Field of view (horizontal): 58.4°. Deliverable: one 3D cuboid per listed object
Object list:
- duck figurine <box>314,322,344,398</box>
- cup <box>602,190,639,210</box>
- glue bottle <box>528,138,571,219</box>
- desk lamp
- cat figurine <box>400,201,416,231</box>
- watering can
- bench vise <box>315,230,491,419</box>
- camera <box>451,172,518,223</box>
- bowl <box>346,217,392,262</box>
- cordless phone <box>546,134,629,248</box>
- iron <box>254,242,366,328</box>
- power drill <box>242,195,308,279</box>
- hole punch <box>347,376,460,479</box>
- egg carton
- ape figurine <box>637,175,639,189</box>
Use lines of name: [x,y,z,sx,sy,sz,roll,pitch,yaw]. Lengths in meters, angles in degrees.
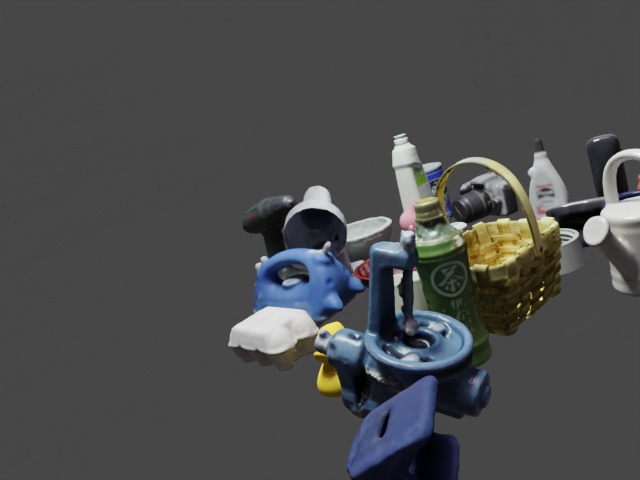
duck figurine: [0.027,0.154,0.791,0.077,0.086,0.105,-7,16,36]
cup: [0.507,-0.027,0.907,0.091,0.095,0.118,-4,19,45]
glue bottle: [0.469,-0.127,1.195,0.078,0.173,0.037,-9,16,32]
desk lamp: [0.011,0.004,1.149,0.118,0.214,0.203,-15,13,10]
cat figurine: [0.203,-0.022,1.224,0.067,0.118,0.128,-13,14,18]
watering can: [0.433,-0.026,0.775,0.100,0.194,0.173,-4,19,44]
bench vise: [0.071,0.103,0.650,0.207,0.220,0.122,-12,14,20]
camera: [0.372,-0.099,1.363,0.137,0.101,0.143,-22,14,-19]
bowl: [0.095,0.007,1.336,0.167,0.075,0.167,-16,13,4]
cordless phone: [0.465,-0.085,0.998,0.147,0.185,0.094,-11,15,26]
iron: [-0.052,0.079,1.078,0.257,0.141,0.119,-7,17,37]
power drill: [-0.095,-0.001,1.319,0.076,0.208,0.228,-26,16,-32]
hole punch: [0.076,0.194,0.553,0.101,0.091,0.109,-13,14,18]
egg carton: [-0.075,0.159,0.938,0.149,0.069,0.107,-3,19,47]
ape figurine: [0.599,-0.085,1.032,0.078,0.092,0.076,-21,14,-17]
